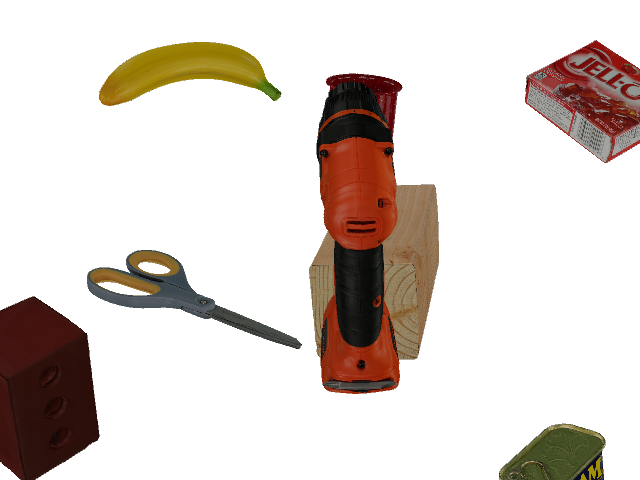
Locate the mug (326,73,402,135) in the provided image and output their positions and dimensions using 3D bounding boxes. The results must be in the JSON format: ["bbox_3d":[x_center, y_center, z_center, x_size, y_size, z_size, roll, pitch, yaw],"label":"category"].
[{"bbox_3d":[0.056,-0.157,1.315,0.093,0.081,0.117,17,26,27],"label":"mug"}]

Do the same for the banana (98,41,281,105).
[{"bbox_3d":[-0.135,-0.170,1.077,0.197,0.070,0.037,-8,-39,-29],"label":"banana"}]

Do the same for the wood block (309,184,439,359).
[{"bbox_3d":[0.056,0.023,0.989,0.091,0.090,0.206,0,22,11],"label":"wood block"}]

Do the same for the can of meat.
[{"bbox_3d":[0.201,0.219,0.909,0.058,0.084,0.101,11,29,42],"label":"can of meat"}]

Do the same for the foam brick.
[{"bbox_3d":[-0.160,0.081,0.586,0.051,0.078,0.052,28,42,35],"label":"foam brick"}]

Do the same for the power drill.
[{"bbox_3d":[0.024,-0.001,0.756,0.057,0.188,0.184,-2,33,3],"label":"power drill"}]

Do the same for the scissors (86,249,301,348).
[{"bbox_3d":[-0.104,0.048,0.941,0.202,0.016,0.096,12,29,7],"label":"scissors"}]

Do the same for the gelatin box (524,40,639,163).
[{"bbox_3d":[0.208,-0.105,0.791,0.073,0.030,0.089,-28,53,-22],"label":"gelatin box"}]
